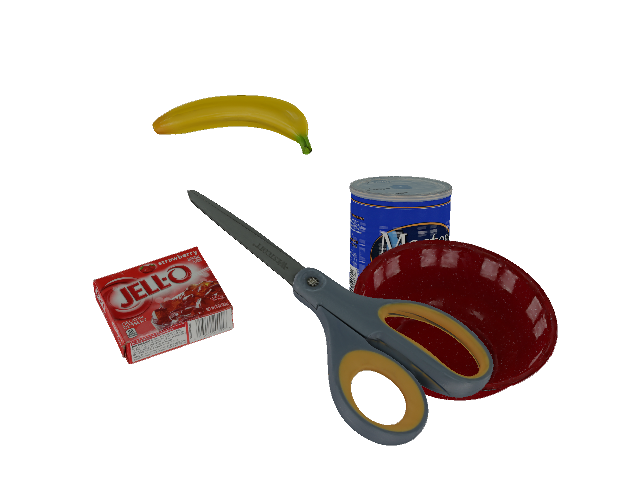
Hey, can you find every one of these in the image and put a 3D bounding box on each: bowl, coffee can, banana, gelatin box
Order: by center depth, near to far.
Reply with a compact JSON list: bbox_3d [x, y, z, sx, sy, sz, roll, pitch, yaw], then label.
[{"bbox_3d":[-0.121,0.049,0.824,0.089,0.030,0.073,-18,47,-20],"label":"gelatin box"},{"bbox_3d":[0.102,0.073,0.847,0.162,0.055,0.162,4,42,-4],"label":"bowl"},{"bbox_3d":[0.080,0.012,1.085,0.103,0.140,0.103,0,14,0],"label":"coffee can"},{"bbox_3d":[-0.095,-0.142,1.238,0.198,0.037,0.069,8,41,17],"label":"banana"}]

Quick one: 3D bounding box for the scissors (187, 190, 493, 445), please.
[{"bbox_3d":[-0.007,0.042,0.574,0.202,0.096,0.016,24,-39,12],"label":"scissors"}]
